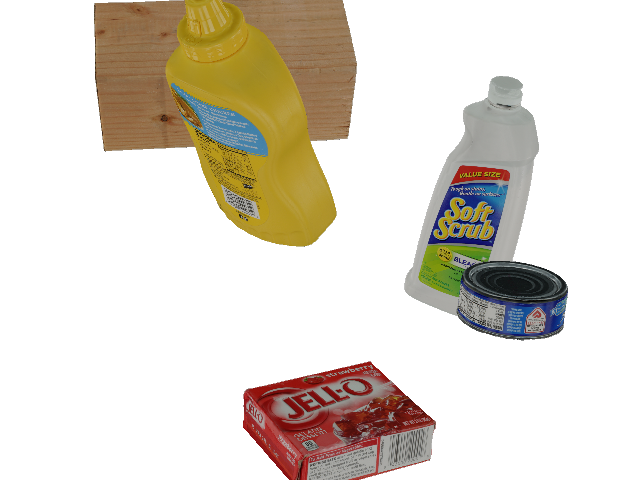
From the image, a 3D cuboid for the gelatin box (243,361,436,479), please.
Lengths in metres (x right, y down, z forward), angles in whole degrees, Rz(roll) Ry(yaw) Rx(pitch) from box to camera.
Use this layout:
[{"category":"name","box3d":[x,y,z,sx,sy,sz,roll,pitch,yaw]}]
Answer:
[{"category":"gelatin box","box3d":[0.010,0.105,0.615,0.089,0.030,0.073,-8,27,-28]}]

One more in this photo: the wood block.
[{"category":"wood block","box3d":[-0.080,-0.140,0.891,0.206,0.090,0.091,-4,-38,-8]}]

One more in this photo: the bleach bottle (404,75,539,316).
[{"category":"bleach bottle","box3d":[0.151,-0.044,1.044,0.103,0.251,0.068,22,37,21]}]

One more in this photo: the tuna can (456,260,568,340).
[{"category":"tuna can","box3d":[0.153,0.046,0.851,0.086,0.034,0.086,3,20,-1]}]

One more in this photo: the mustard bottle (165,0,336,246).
[{"category":"mustard bottle","box3d":[-0.050,-0.080,0.679,0.096,0.058,0.191,29,-26,32]}]
